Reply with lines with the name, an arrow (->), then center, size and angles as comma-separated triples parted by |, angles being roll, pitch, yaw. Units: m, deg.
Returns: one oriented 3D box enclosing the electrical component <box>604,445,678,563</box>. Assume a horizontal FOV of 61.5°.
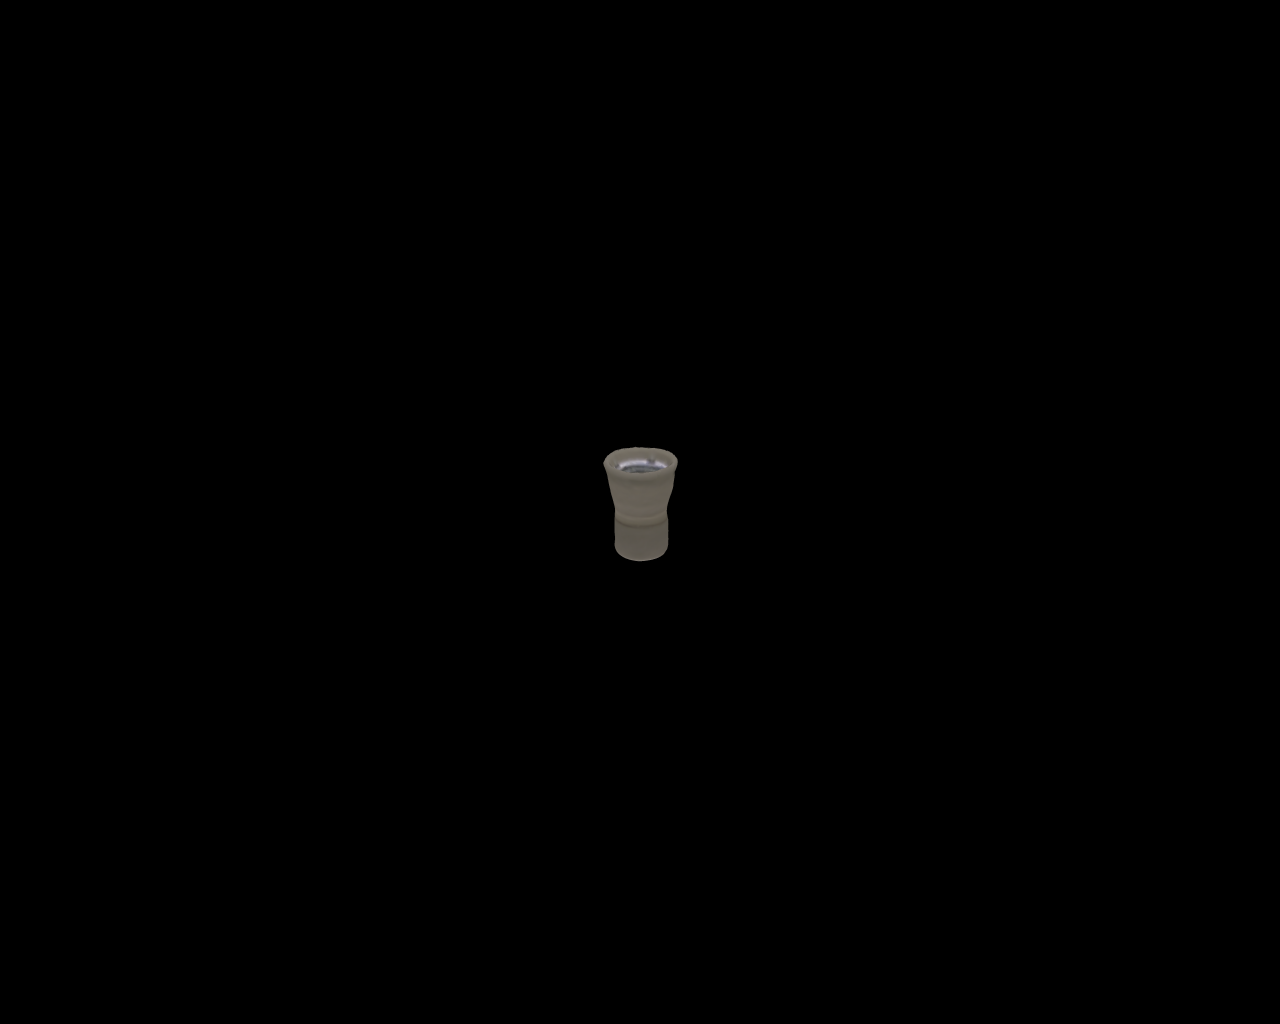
electrical component -> 0.001, -0.003, 0.650 | 0.044, 0.065, 0.044 | 0, 26, 0
